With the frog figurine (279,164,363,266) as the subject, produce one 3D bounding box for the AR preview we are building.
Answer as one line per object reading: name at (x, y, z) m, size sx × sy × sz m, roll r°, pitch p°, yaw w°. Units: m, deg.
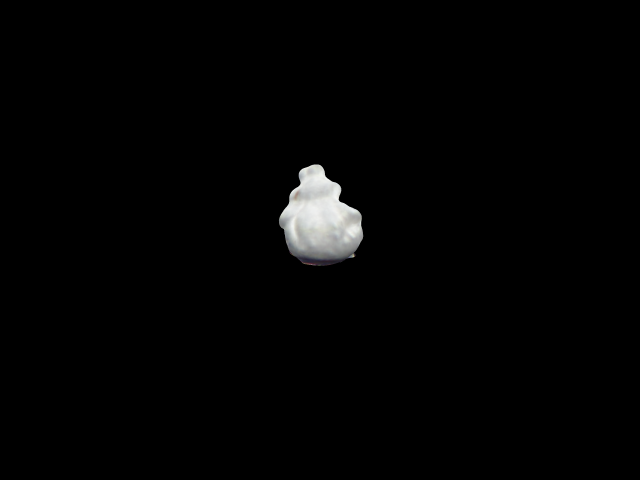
frog figurine at (0.003, -0.043, 0.850) m, size 0.137 × 0.158 × 0.124 m, roll 5°, pitch 14°, yaw 19°
